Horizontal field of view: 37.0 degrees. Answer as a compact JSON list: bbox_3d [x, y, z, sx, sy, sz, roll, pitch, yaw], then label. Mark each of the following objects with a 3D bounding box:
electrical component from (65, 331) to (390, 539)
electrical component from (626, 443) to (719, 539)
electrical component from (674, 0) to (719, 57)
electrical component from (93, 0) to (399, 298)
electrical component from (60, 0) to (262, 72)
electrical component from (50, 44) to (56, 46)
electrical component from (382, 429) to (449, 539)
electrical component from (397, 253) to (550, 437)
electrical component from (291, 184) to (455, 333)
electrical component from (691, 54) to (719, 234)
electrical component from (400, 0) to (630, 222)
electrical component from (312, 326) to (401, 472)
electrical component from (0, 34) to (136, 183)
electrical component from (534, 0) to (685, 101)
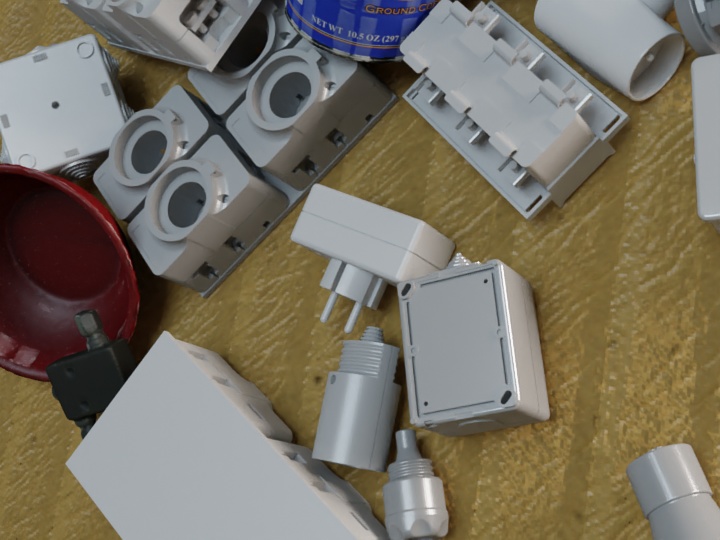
[{"bbox_3d":[-0.078,0.138,0.638,0.186,0.060,0.105,41,97,32],"label":"electrical component"},{"bbox_3d":[0.156,0.118,0.522,0.044,0.044,0.065,-29,58,19],"label":"electrical component"},{"bbox_3d":[0.202,-0.142,0.560,0.057,0.078,0.058,-18,66,44],"label":"electrical component"},{"bbox_3d":[-0.082,-0.088,0.710,0.186,0.060,0.105,-45,58,11],"label":"electrical component"},{"bbox_3d":[-0.130,-0.204,0.727,0.105,0.060,0.186,-56,35,-5],"label":"electrical component"},{"bbox_3d":[-0.243,-0.132,0.813,0.079,0.043,0.077,17,83,-1],"label":"electrical component"},{"bbox_3d":[0.029,0.119,0.598,0.035,0.035,0.061,-18,64,24],"label":"electrical component"},{"bbox_3d":[0.063,0.039,0.587,0.062,0.061,0.096,-14,69,25],"label":"electrical component"},{"bbox_3d":[0.000,0.000,0.644,0.083,0.047,0.075,22,87,33],"label":"electrical component"},{"bbox_3d":[0.217,-0.064,0.538,0.100,0.048,0.099,-6,72,28],"label":"electrical component"},{"bbox_3d":[0.081,-0.099,0.618,0.078,0.063,0.121,-46,58,10],"label":"electrical component"},{"bbox_3d":[0.001,0.073,0.623,0.043,0.043,0.081,5,77,31],"label":"electrical component"},{"bbox_3d":[-0.212,-0.111,0.764,0.100,0.048,0.099,-20,85,-6],"label":"electrical component"},{"bbox_3d":[0.152,-0.147,0.604,0.079,0.043,0.077,-48,58,8],"label":"electrical component"}]
